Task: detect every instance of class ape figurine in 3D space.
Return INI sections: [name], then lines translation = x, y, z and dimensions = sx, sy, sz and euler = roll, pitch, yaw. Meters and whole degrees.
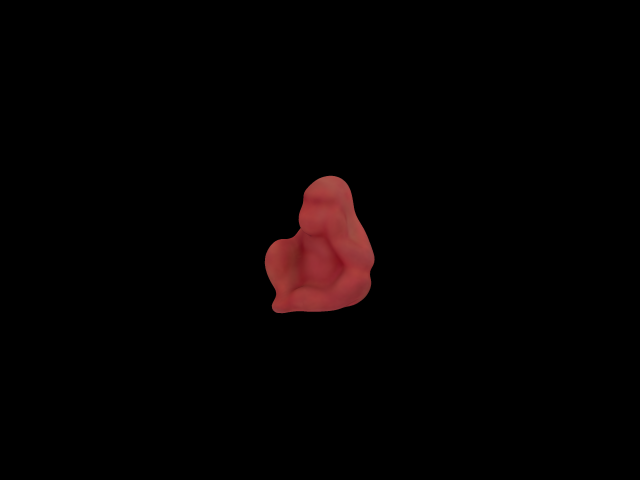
[ape figurine]
translation = 0.004, 0.001, 0.400
dimensions = 0.077, 0.092, 0.076
euler = 7, 11, 39
